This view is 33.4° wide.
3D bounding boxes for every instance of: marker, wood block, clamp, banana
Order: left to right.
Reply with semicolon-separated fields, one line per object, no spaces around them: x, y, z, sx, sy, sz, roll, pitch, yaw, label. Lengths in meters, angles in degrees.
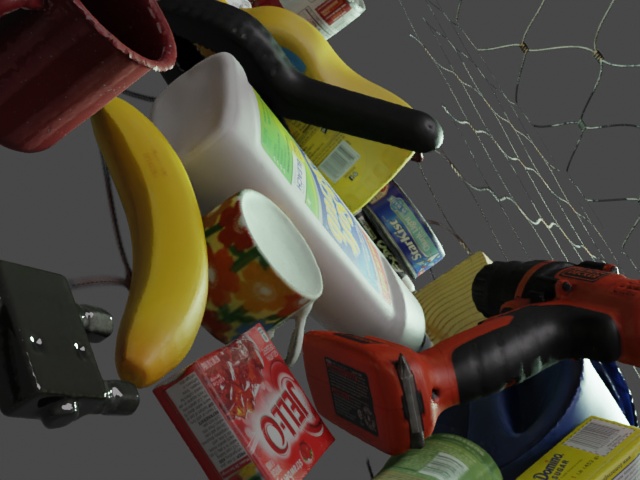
-0.087;-0.004;0.525;0.069;0.037;0.198;12;41;-37;banana
-0.030;-0.093;0.686;0.210;0.165;0.036;43;53;-14;clamp
0.053;0.018;0.868;0.121;0.020;0.020;55;18;-3;marker
0.158;0.112;0.862;0.205;0.090;0.091;40;24;-40;wood block

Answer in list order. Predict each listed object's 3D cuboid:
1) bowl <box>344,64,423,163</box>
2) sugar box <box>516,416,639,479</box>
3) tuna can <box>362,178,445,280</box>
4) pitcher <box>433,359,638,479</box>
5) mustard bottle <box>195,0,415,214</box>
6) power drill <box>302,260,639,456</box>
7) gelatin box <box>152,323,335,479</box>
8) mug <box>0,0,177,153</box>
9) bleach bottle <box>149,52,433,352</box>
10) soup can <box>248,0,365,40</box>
0.006;-0.100;0.848;0.162;0.055;0.162;43;-1;0;bowl
0.161;0.202;0.617;0.093;0.048;0.176;-26;114;-37;sugar box
0.067;-0.011;0.893;0.086;0.034;0.086;55;0;0;tuna can
0.176;0.169;0.731;0.242;0.149;0.145;50;8;-26;pitcher
-0.025;-0.106;0.749;0.191;0.096;0.058;39;42;-7;mustard bottle
0.088;0.056;0.617;0.185;0.187;0.057;8;-67;66;power drill
-0.033;0.084;0.510;0.073;0.030;0.089;57;18;3;gelatin box
-0.130;-0.092;0.484;0.093;0.082;0.117;56;18;1;mug
-0.004;0.001;0.683;0.250;0.068;0.102;46;21;-34;bleach bottle
-0.020;-0.194;0.917;0.068;0.102;0.068;48;20;-24;soup can
